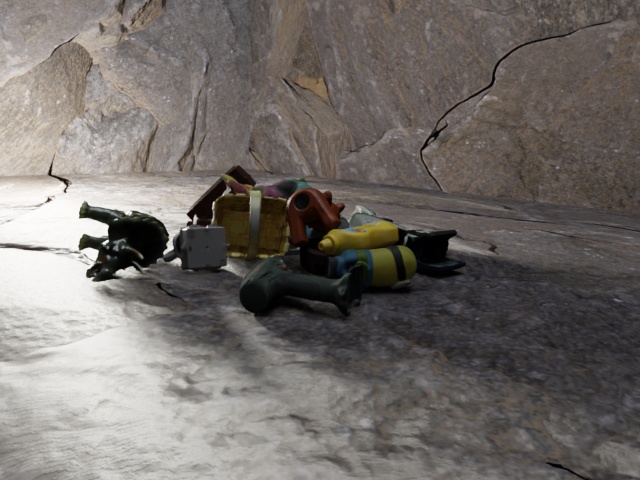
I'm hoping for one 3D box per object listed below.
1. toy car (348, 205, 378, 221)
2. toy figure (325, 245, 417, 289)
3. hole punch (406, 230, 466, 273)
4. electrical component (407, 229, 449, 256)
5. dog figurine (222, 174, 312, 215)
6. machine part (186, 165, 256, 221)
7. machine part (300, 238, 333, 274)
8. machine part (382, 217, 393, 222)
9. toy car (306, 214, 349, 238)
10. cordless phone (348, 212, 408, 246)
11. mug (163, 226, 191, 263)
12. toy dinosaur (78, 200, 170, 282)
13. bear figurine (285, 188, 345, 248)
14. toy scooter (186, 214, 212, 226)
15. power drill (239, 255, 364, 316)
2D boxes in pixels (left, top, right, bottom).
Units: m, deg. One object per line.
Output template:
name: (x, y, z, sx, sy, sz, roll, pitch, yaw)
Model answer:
toy car: (0.137, -0.031, 1.443, 0.056, 0.073, 0.202, 25, 12, -32)
toy figure: (0.102, 0.053, 1.056, 0.180, 0.089, 0.082, 4, 30, -11)
hole punch: (0.259, 0.038, 1.239, 0.142, 0.092, 0.116, -10, -13, -39)
electrical component: (0.268, 0.009, 1.410, 0.134, 0.058, 0.115, -1, 14, -24)
dog figurine: (-0.144, -0.115, 1.371, 0.219, 0.191, 0.109, 36, 5, -31)
machine part: (-0.285, -0.123, 1.554, 0.201, 0.087, 0.201, -41, 10, 5)
machine part: (0.039, 0.037, 1.208, 0.179, 0.056, 0.179, 3, 13, -1)
machine part: (0.184, -0.022, 1.509, 0.039, 0.084, 0.139, -5, 2, -2)
toy car: (0.027, -0.021, 1.380, 0.161, 0.102, 0.109, -10, 18, -43)
cordless phone: (0.138, -0.020, 1.267, 0.147, 0.088, 0.184, 20, -4, 5)
mug: (-0.297, 0.017, 1.193, 0.109, 0.080, 0.107, -38, 15, -14)
toy dinosaur: (-0.404, -0.009, 1.187, 0.192, 0.131, 0.405, 15, 7, 0)
bear figurine: (-0.001, -0.042, 1.225, 0.120, 0.132, 0.195, -27, -23, 11)
toy scooter: (-0.282, -0.032, 1.413, 0.184, 0.075, 0.135, -8, 18, -31)
power drill: (-0.029, 0.071, 0.960, 0.207, 0.085, 0.232, 10, 14, 15)
